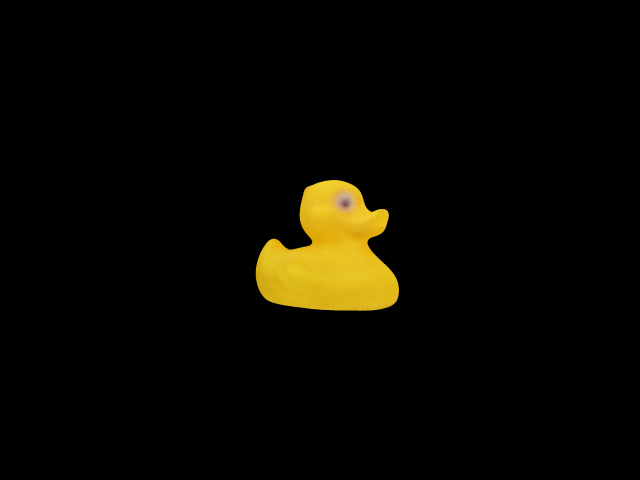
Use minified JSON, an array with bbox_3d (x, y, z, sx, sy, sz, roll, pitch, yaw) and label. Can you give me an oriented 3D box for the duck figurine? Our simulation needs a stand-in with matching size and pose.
[{"bbox_3d":[0.004,0.001,0.400,0.104,0.086,0.078,2,4,27],"label":"duck figurine"}]
